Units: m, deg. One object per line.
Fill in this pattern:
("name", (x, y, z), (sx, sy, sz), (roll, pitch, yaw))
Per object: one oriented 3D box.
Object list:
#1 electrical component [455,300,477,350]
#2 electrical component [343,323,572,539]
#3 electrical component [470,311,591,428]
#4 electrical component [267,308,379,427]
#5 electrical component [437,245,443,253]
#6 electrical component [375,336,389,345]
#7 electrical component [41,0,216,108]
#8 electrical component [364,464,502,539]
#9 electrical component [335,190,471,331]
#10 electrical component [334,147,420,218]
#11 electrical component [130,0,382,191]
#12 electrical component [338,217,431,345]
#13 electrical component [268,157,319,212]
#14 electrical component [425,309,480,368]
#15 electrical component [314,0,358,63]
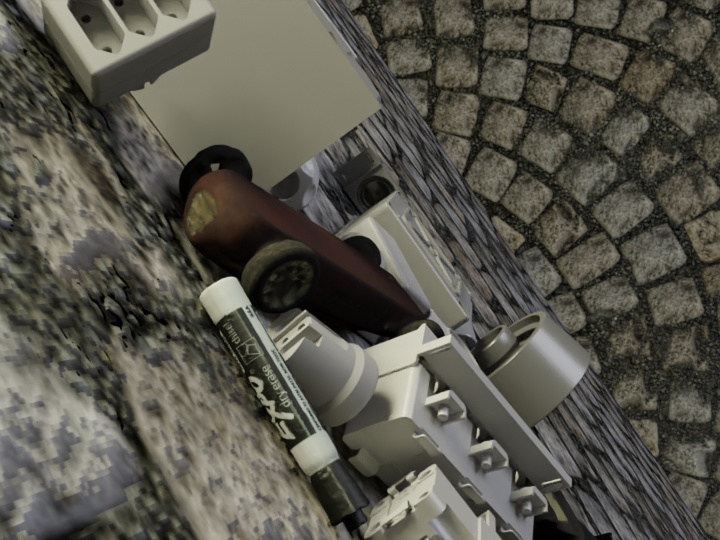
("electrical component", (0.079, 0.051, 0.913), (0.044, 0.044, 0.065), (49, 17, -29))
("electrical component", (0.045, 0.095, 0.556), (0.121, 0.079, 0.063), (49, 34, -28))
("electrical component", (0.116, 0.077, 0.828), (0.060, 0.108, 0.108), (48, 11, -4))
("electrical component", (-0.021, 0.045, 0.500), (0.046, 0.040, 0.040), (42, 16, -29))
("electrical component", (0.044, -0.012, 0.943), (0.077, 0.043, 0.079), (45, 15, -45))
("electrical component", (0.030, 0.063, 0.655), (0.048, 0.048, 0.062), (43, 10, -49))
("electrical component", (-0.113, -0.111, 0.523), (0.047, 0.066, 0.076), (56, -18, 5))
("electrical component", (0.036, 0.126, 0.488), (0.063, 0.042, 0.081), (53, 10, -2))
("electrical component", (0.034, 0.000, 0.826), (0.108, 0.056, 0.108), (55, 11, -4))
("electrical component", (0.017, -0.072, 1.013), (0.081, 0.042, 0.064), (55, 9, -5))
("electrical component", (-0.083, -0.137, 0.596), (0.186, 0.105, 0.060), (54, 11, -8))
("electrical component", (0.000, 0.000, 0.701), (0.077, 0.047, 0.065), (41, 18, -53))
("electrical component", (-0.047, -0.061, 0.692), (0.043, 0.043, 0.062), (53, 10, -11))
("electrical component", (0.054, 0.074, 0.721), (0.077, 0.044, 0.079), (53, 11, -10))
("electrical component", (-0.070, -0.182, 0.821), (0.108, 0.056, 0.109), (51, -15, -22))
